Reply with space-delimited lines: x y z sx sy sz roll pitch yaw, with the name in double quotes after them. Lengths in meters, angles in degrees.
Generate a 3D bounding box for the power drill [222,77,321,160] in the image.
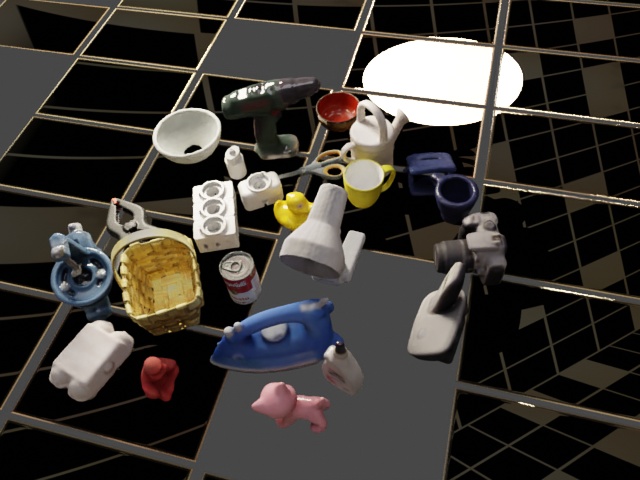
-0.106 -0.288 1.340 0.229 0.209 0.075 -5 55 1 "power drill"

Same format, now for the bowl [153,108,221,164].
-0.318 -0.242 1.407 0.167 0.075 0.167 -2 55 3 "bowl"

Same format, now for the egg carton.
-0.433 0.230 1.093 0.107 0.069 0.150 24 60 20 "egg carton"

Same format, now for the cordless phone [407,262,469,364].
0.220 0.131 1.038 0.094 0.185 0.148 14 58 14 "cordless phone"

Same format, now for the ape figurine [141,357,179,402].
-0.300 0.247 1.057 0.078 0.092 0.076 -38 61 -20 "ape figurine"

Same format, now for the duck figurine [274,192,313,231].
-0.055 -0.072 1.262 0.104 0.086 0.077 18 59 16 "duck figurine"

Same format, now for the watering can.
0.123 -0.240 1.297 0.100 0.194 0.173 29 62 22 "watering can"

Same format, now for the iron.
-0.091 0.170 1.063 0.258 0.141 0.118 -14 55 -5 "iron"

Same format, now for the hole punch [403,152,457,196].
0.247 -0.163 1.297 0.108 0.091 0.101 -4 55 2 "hole punch"

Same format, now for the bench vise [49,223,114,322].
-0.495 0.040 1.137 0.122 0.220 0.207 -36 60 -19 "bench vise"

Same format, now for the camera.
0.301 0.013 1.165 0.136 0.101 0.143 -4 55 2 "camera"

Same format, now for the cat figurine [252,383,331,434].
-0.049 0.283 0.995 0.127 0.118 0.067 2 56 6 "cat figurine"

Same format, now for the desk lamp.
0.010 0.004 1.126 0.117 0.214 0.203 13 58 14 "desk lamp"

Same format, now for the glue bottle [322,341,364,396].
0.037 0.216 1.001 0.078 0.173 0.037 26 61 21 "glue bottle"

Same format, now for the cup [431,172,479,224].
0.281 -0.087 1.240 0.092 0.095 0.117 -36 60 -19 "cup"
